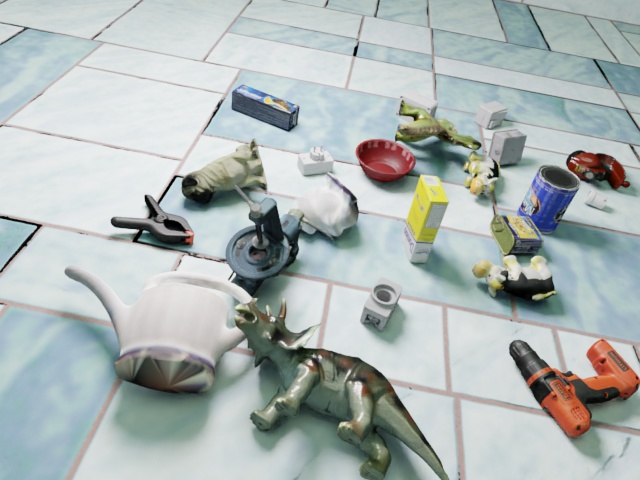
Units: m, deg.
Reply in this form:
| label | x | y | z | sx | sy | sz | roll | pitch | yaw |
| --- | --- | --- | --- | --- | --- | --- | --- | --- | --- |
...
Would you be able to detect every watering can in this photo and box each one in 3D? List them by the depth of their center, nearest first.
| label | x | y | z | sx | sy | sz | roll | pitch | yaw |
| --- | --- | --- | --- | --- | --- | --- | --- | --- | --- |
| watering can | -0.281 | 0.138 | 0.861 | 0.347 | 0.101 | 0.230 | 7 | 42 | -4 |

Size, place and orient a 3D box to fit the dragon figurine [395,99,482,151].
| label | x | y | z | sx | sy | sz | roll | pitch | yaw |
| --- | --- | --- | --- | --- | --- | --- | --- | --- | --- |
| dragon figurine | 0.323 | -0.294 | 1.401 | 0.243 | 0.120 | 0.417 | 14 | 22 | 4 |

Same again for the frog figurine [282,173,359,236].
| label | x | y | z | sx | sy | sz | roll | pitch | yaw |
| --- | --- | --- | --- | --- | --- | --- | --- | --- | --- |
| frog figurine | 0.004 | -0.058 | 1.161 | 0.159 | 0.121 | 0.139 | -41 | 65 | 0 |
